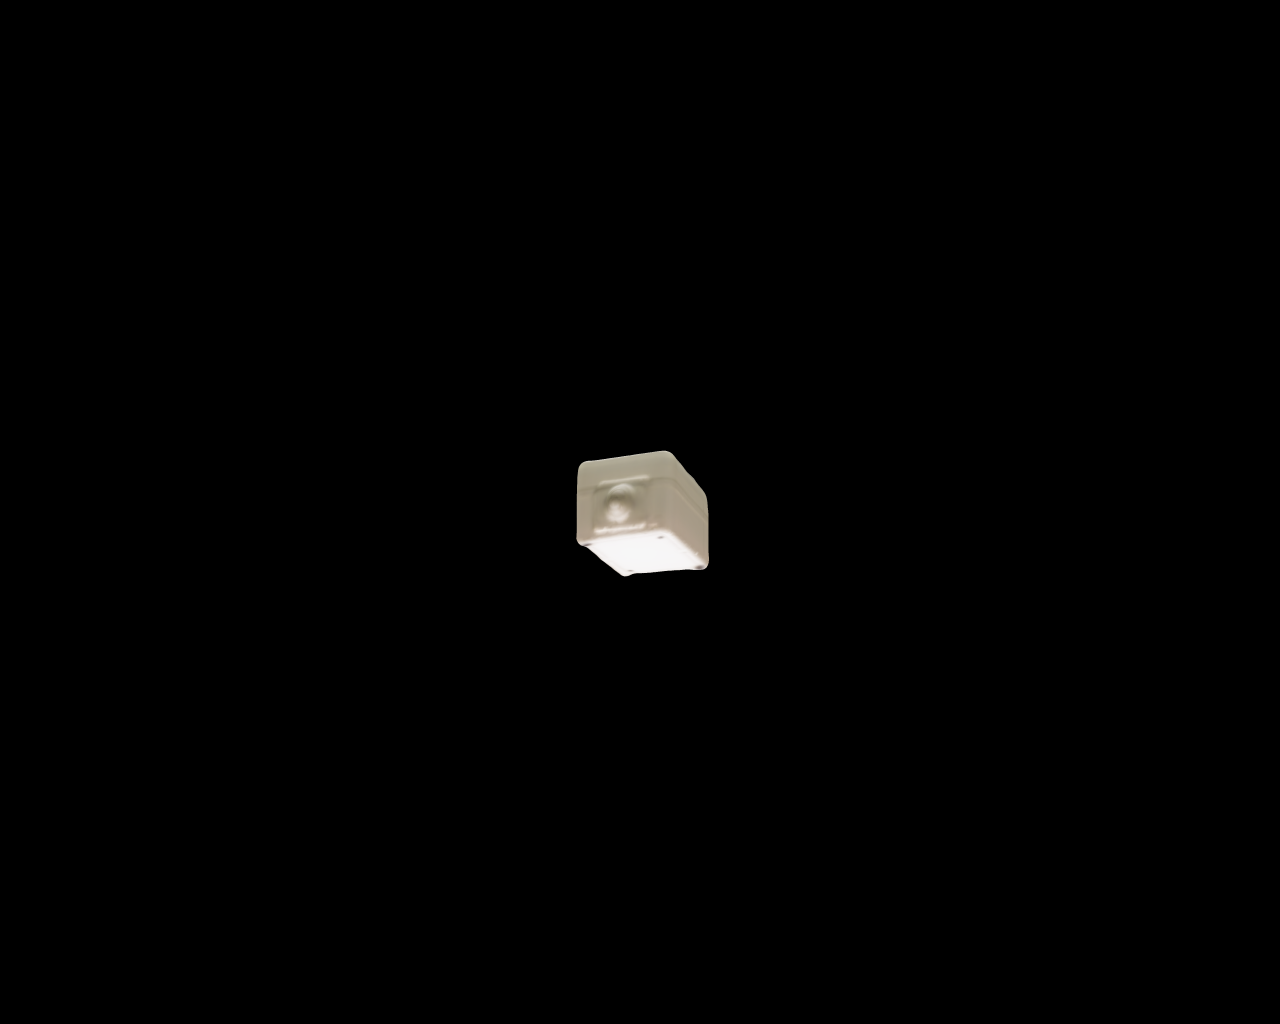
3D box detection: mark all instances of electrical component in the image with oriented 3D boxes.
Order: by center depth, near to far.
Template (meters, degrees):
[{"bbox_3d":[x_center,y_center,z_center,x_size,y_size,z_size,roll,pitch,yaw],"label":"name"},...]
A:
[{"bbox_3d":[0.001,-0.003,0.650,0.062,0.061,0.096,-7,-21,18],"label":"electrical component"}]
